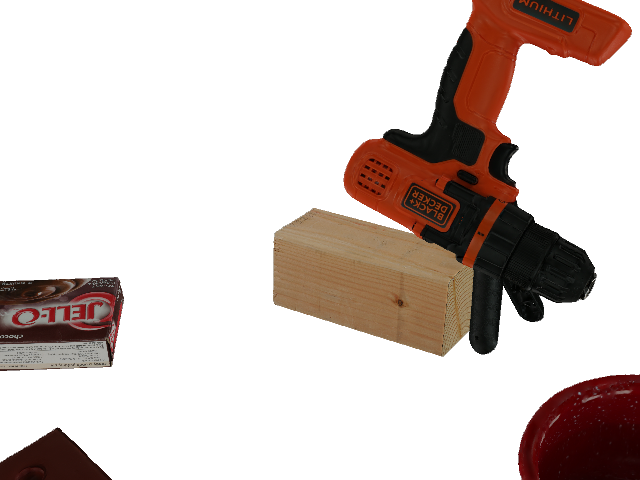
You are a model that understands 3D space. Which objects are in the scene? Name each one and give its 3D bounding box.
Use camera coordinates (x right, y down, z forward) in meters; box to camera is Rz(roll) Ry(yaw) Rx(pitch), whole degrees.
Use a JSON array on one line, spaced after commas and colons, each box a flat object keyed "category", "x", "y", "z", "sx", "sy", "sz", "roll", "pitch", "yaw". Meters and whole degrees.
[{"category": "clamp", "x": 0.150, "y": 0.014, "z": 0.939, "sx": 0.039, "sy": 0.171, "sz": 0.120, "roll": -11, "pitch": 14, "yaw": 31}, {"category": "wood block", "x": 0.059, "y": 0.041, "z": 1.148, "sx": 0.206, "sy": 0.091, "sz": 0.090, "roll": 16, "pitch": 28, "yaw": 27}, {"category": "mug", "x": 0.125, "y": 0.109, "z": 0.373, "sx": 0.117, "sy": 0.081, "sz": 0.093, "roll": 5, "pitch": 37, "yaw": 8}, {"category": "pudding box", "x": -0.237, "y": 0.074, "z": 0.951, "sx": 0.113, "sy": 0.039, "sz": 0.090, "roll": -4, "pitch": 33, "yaw": -1}, {"category": "power drill", "x": 0.129, "y": -0.071, "z": 0.709, "sx": 0.184, "sy": 0.188, "sz": 0.057, "roll": 28, "pitch": 9, "yaw": 12}, {"category": "foam brick", "x": -0.115, "y": 0.135, "z": 0.483, "sx": 0.052, "sy": 0.051, "sz": 0.078, "roll": -31, "pitch": 44, "yaw": -31}]
